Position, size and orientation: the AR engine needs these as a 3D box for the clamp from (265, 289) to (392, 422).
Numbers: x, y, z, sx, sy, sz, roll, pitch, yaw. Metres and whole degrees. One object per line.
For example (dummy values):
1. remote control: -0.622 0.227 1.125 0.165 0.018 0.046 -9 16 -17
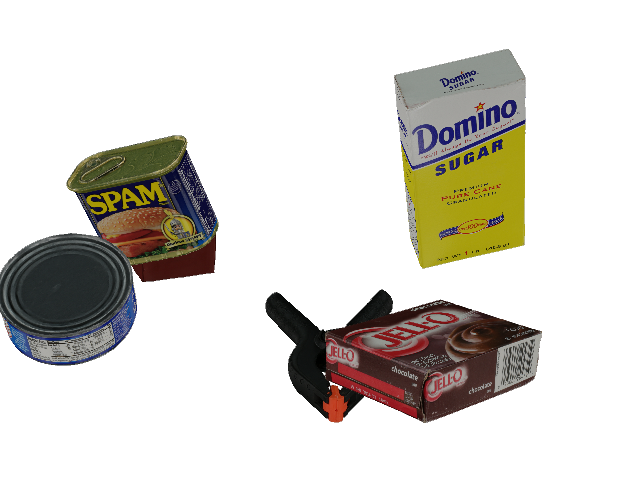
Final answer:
1. clamp: 0.000 0.095 0.963 0.120 0.039 0.171 -2 29 9

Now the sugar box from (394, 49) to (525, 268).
1. sugar box: 0.113 -0.059 0.843 0.093 0.048 0.176 -14 -43 -2

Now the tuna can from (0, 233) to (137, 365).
1. tuna can: -0.161 0.037 0.682 0.086 0.086 0.034 0 -43 0

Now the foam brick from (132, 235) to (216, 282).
1. foam brick: -0.150 0.005 1.086 0.078 0.051 0.053 -7 21 -21

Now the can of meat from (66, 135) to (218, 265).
1. can of meat: -0.144 -0.031 0.881 0.102 0.084 0.057 -10 33 18

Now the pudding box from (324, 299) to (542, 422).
1. pudding box: 0.072 0.074 0.688 0.113 0.039 0.090 -9 18 -41
